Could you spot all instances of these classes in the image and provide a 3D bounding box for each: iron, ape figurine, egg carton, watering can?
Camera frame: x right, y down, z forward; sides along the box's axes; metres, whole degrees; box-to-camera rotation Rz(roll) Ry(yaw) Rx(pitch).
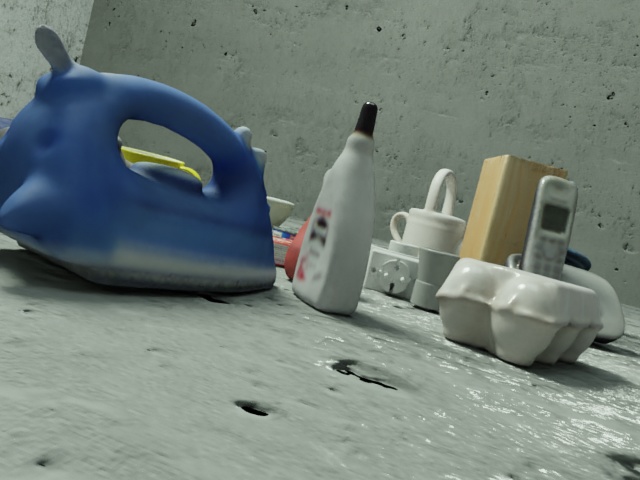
[{"bbox_3d":[-0.107,-0.042,0.418,0.118,0.141,0.259,17,4,37],"label":"iron"},{"bbox_3d":[0.005,0.002,0.587,0.076,0.092,0.077,13,4,-23],"label":"ape figurine"},{"bbox_3d":[0.172,0.062,0.492,0.107,0.069,0.151,17,4,42],"label":"egg carton"},{"bbox_3d":[0.204,-0.022,0.970,0.172,0.194,0.101,15,3,12],"label":"watering can"}]

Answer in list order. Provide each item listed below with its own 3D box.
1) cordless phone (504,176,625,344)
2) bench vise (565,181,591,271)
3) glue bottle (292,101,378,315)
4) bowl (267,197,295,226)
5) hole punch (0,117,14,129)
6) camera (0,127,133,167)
[{"bbox_3d":[0.302,0.024,0.690,0.148,0.185,0.094,14,3,-11],"label":"cordless phone"},{"bbox_3d":[0.368,0.012,0.877,0.121,0.220,0.207,15,3,6],"label":"bench vise"},{"bbox_3d":[0.020,-0.030,0.476,0.037,0.173,0.078,13,4,-27],"label":"glue bottle"},{"bbox_3d":[-0.135,-0.053,1.075,0.167,0.075,0.167,14,3,-1],"label":"bowl"},{"bbox_3d":[-0.389,-0.106,0.725,0.109,0.091,0.100,12,4,-30],"label":"hole punch"},{"bbox_3d":[-0.237,-0.062,0.550,0.144,0.101,0.136,12,4,-32],"label":"camera"}]
